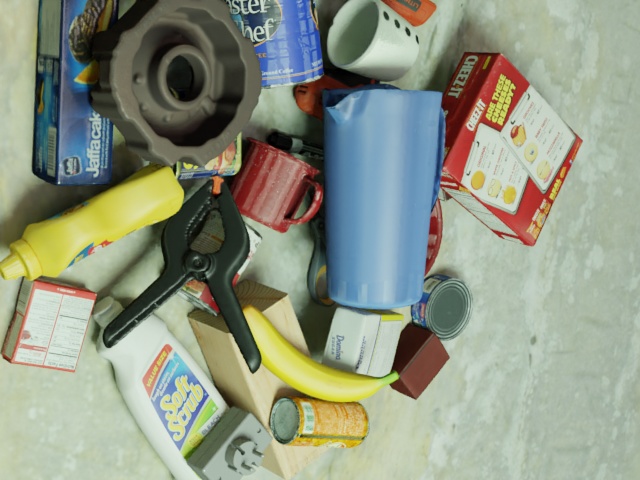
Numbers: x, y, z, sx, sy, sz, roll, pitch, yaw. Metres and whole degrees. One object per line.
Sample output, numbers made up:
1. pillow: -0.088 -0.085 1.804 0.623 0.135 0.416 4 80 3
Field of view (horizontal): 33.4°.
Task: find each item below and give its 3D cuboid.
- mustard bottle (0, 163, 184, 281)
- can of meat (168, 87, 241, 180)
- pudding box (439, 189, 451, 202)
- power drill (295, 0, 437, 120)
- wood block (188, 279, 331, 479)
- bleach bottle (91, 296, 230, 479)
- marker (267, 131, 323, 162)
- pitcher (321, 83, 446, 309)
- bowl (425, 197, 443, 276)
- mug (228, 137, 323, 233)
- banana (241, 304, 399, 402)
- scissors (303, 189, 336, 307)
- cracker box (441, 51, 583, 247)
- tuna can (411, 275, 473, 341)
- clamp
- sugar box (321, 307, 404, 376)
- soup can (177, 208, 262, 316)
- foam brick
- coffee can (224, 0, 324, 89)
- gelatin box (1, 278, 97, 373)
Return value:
1. mustard bottle: -0.233 -0.012 1.068 0.191 0.096 0.058 -30 96 -27
2. can of meat: -0.133 -0.115 1.145 0.083 0.058 0.102 -8 105 -37
3. pudding box: 0.175 -0.118 1.384 0.089 0.039 0.113 -28 117 -29
4. power drill: 0.072 -0.208 1.275 0.184 0.057 0.187 21 87 -38
5. wood block: -0.062 0.161 1.239 0.090 0.091 0.206 -32 117 -28
6. bleach bottle: -0.176 0.168 1.175 0.102 0.068 0.250 -44 120 -21
7. marker: -0.012 -0.106 1.261 0.120 0.020 0.020 13 93 -38
8. pitcher: 0.072 -0.052 1.191 0.149 0.145 0.243 1 98 -2
9. bowl: 0.079 -0.019 1.315 0.161 0.055 0.162 -1 91 -42
10. mug: -0.048 -0.055 1.188 0.093 0.117 0.081 26 89 -60
11. banana: -0.014 0.133 1.167 0.197 0.037 0.070 25 102 -18
12. scissors: -0.008 0.002 1.288 0.096 0.016 0.201 -54 126 -20
13. cracker box: 0.227 -0.113 1.355 0.213 0.072 0.164 35 78 -39
14. tuna can: 0.163 0.090 1.426 0.085 0.034 0.086 -9 106 -35
15. clamp: -0.137 0.033 1.118 0.164 0.036 0.210 4 70 -1
16. sugar box: 0.051 0.129 1.293 0.176 0.048 0.093 14 91 -69
17. soup can: -0.117 0.024 1.180 0.068 0.069 0.102 39 76 -36
18. foam brick: 0.121 0.159 1.400 0.078 0.053 0.051 -48 124 -17
19. coffee can: -0.053 -0.241 1.146 0.102 0.103 0.140 -19 111 -32
20. gelatin box: -0.279 0.088 1.099 0.073 0.030 0.089 16 91 -39
